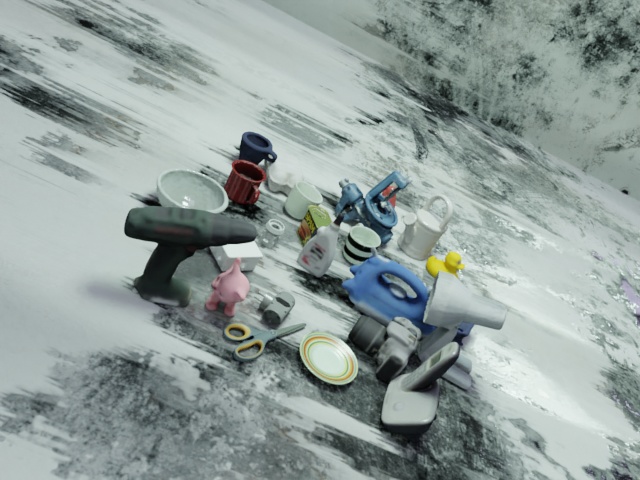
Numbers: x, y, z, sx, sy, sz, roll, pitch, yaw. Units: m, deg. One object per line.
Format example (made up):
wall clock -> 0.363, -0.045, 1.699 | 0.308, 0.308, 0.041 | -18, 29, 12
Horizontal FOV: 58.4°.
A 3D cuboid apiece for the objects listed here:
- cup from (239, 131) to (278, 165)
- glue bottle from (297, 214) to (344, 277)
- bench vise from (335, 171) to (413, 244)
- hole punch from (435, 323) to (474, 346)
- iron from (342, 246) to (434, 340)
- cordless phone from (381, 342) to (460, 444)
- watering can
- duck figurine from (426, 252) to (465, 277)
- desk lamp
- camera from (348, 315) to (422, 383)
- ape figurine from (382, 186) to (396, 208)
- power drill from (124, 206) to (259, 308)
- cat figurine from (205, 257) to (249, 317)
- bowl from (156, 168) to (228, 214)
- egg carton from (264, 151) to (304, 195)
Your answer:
cup -> -0.178, -0.234, 1.598 | 0.117, 0.095, 0.092 | 36, 32, 9
glue bottle -> 0.012, 0.005, 1.346 | 0.078, 0.173, 0.037 | 35, 32, 9
bench vise -> 0.146, -0.116, 1.582 | 0.207, 0.219, 0.121 | 29, 32, -2
hole punch -> 0.338, 0.191, 1.431 | 0.108, 0.091, 0.101 | 35, 32, 8
iron -> 0.189, 0.124, 1.354 | 0.258, 0.141, 0.119 | 30, 32, 0
cordless phone -> 0.201, 0.283, 1.099 | 0.094, 0.185, 0.148 | 29, 32, -2
watering can -> 0.307, -0.043, 1.636 | 0.100, 0.194, 0.173 | 42, 34, 19
duck figurine -> 0.362, 0.068, 1.629 | 0.104, 0.086, 0.077 | 29, 32, -2
desk lamp -> 0.303, 0.193, 1.283 | 0.203, 0.213, 0.118 | 30, 31, -1
camera -> 0.140, 0.209, 1.234 | 0.136, 0.100, 0.143 | 34, 32, 6
ape figurine -> 0.207, -0.129, 1.773 | 0.078, 0.092, 0.076 | -7, 47, -45
power drill -> -0.254, 0.025, 1.064 | 0.230, 0.208, 0.075 | 15, 35, -23
cat figurine -> -0.173, 0.087, 1.130 | 0.067, 0.117, 0.127 | 22, 33, -14
bowl -> -0.300, -0.088, 1.312 | 0.168, 0.074, 0.167 | 21, 33, -14
egg carton -> -0.103, -0.190, 1.623 | 0.107, 0.069, 0.150 | 13, 36, -26
